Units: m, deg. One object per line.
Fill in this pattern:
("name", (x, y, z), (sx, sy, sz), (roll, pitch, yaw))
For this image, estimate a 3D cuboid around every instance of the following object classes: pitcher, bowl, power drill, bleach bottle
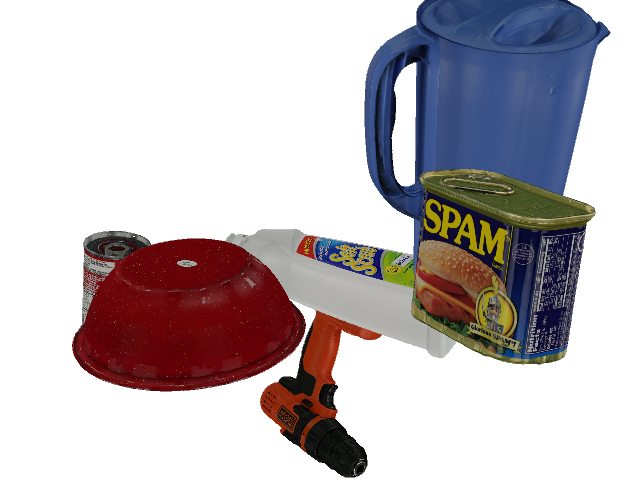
("pitcher", (0.123, -0.064, 0.827), (0.149, 0.243, 0.144), (15, 35, 20))
("bowl", (-0.091, 0.040, 0.733), (0.162, 0.055, 0.162), (-2, 22, 1))
("power drill", (0.015, 0.161, 1.248), (0.057, 0.188, 0.185), (15, 10, -43))
("bleach bottle", (0.018, 0.038, 1.032), (0.251, 0.068, 0.102), (14, 27, 21))

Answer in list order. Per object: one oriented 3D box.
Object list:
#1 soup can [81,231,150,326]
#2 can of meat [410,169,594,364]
("soup can", (-0.212, 0.050, 1.101), (0.068, 0.102, 0.068), (6, 21, -2))
("can of meat", (0.096, 0.013, 0.592), (0.057, 0.084, 0.102), (-7, 20, -32))
